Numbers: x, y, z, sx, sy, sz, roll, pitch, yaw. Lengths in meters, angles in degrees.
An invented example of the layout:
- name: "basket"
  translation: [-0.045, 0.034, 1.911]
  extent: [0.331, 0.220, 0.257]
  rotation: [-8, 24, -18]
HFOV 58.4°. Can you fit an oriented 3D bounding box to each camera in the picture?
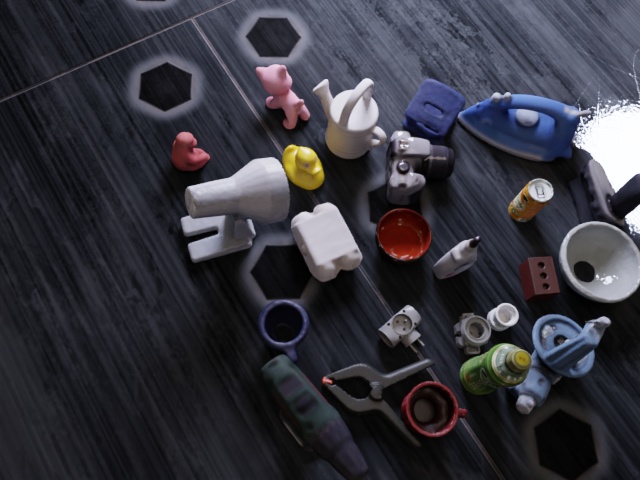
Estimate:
- name: "camera"
  translation: [0.208, -0.154, 1.185]
  extent: [0.137, 0.101, 0.143]
  rotation: [4, 70, -3]

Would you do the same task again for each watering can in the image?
- name: "watering can"
  translation: [0.060, -0.256, 1.160]
  extent: [0.173, 0.194, 0.101]
  rotation: [17, 70, 2]

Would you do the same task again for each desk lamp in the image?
- name: "desk lamp"
  translation: [-0.161, -0.054, 1.058]
  extent: [0.203, 0.213, 0.118]
  rotation: [-18, 72, -10]

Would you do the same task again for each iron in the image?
- name: "iron"
  translation: [0.433, -0.264, 1.222]
  extent: [0.258, 0.141, 0.119]
  rotation: [15, 69, 1]

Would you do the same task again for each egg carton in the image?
- name: "egg carton"
  translation: [0.010, 0.004, 1.128]
  extent: [0.107, 0.069, 0.150]
  rotation: [-24, 74, -13]

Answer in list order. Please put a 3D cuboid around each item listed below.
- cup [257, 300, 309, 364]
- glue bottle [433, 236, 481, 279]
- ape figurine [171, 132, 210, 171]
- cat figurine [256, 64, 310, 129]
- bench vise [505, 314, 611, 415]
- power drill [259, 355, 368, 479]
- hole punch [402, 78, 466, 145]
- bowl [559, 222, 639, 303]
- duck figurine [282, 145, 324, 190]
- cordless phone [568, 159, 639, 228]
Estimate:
- name: "cup"
  translation: [-0.063, 0.175, 1.046]
  extent: [0.092, 0.095, 0.117]
  rotation: [-14, 72, -9]
- name: "glue bottle"
  translation: [0.270, 0.027, 1.085]
  extent: [0.078, 0.173, 0.037]
  rotation: [-24, 73, -12]
- name: "ape figurine"
  translation: [-0.269, -0.185, 1.162]
  extent: [0.076, 0.092, 0.077]
  rotation: [-27, 74, -13]
- name: "cat figurine"
  translation: [-0.077, -0.316, 1.211]
  extent: [0.067, 0.118, 0.127]
  rotation: [-39, 77, -16]
- name: "bench vise"
  translation: [0.427, 0.216, 1.004]
  extent: [0.121, 0.220, 0.207]
  rotation: [20, 70, 3]
- name: "power drill"
  translation: [-0.012, 0.297, 0.945]
  extent: [0.076, 0.208, 0.229]
  rotation: [-38, 77, -16]
- name: "hole punch"
  translation: [0.246, -0.276, 1.238]
  extent: [0.108, 0.091, 0.101]
  rotation: [31, 71, 7]
- name: "bowl"
  translation: [0.550, 0.052, 1.152]
  extent: [0.167, 0.075, 0.167]
  rotation: [2, 70, -4]
- name: "duck figurine"
  translation: [-0.033, -0.162, 1.176]
  extent: [0.077, 0.086, 0.104]
  rotation: [-38, 77, -16]
- name: "cordless phone"
  translation: [0.596, -0.111, 1.156]
  extent: [0.094, 0.185, 0.147]
  rotation: [-10, 71, -8]
